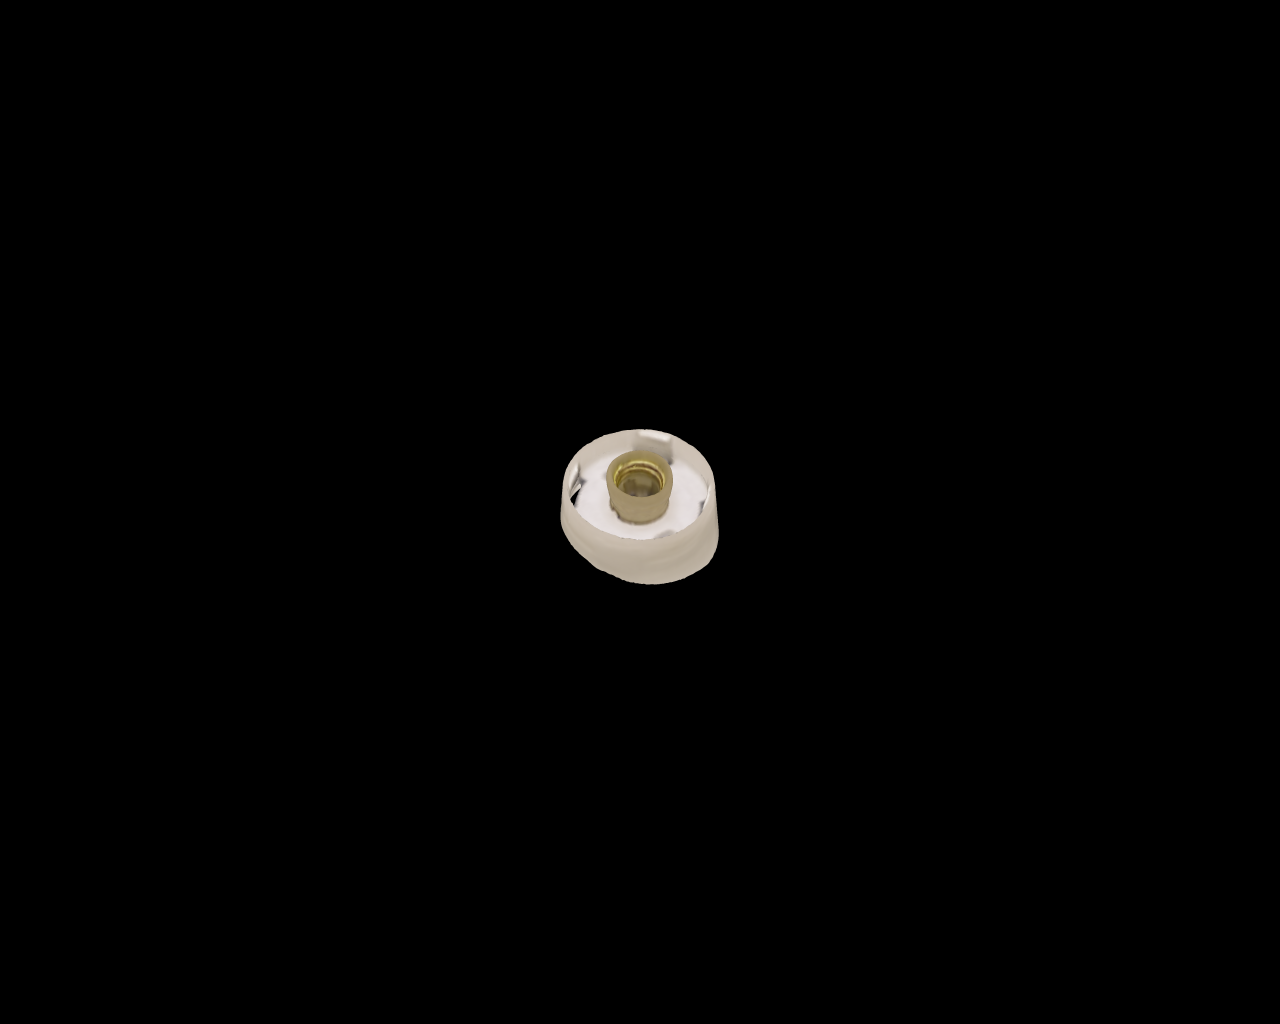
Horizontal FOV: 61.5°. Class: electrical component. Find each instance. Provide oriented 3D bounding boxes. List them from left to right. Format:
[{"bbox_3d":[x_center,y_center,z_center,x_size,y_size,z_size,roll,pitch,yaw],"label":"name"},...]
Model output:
[{"bbox_3d":[0.001,-0.003,0.650,0.099,0.099,0.064,0,-41,0],"label":"electrical component"}]
